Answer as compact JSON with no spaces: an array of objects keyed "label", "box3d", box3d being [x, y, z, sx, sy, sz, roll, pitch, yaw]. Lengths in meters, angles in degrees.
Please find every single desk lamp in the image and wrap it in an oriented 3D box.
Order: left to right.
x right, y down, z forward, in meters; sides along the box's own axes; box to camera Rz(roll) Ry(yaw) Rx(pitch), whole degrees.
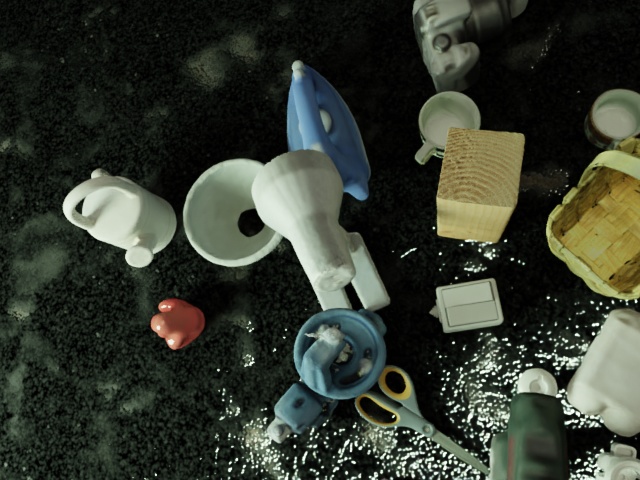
[{"label":"desk lamp","box3d":[0.007,0.003,0.774,0.118,0.214,0.203,-27,74,5]}]

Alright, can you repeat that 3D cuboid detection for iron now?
[{"label":"iron","box3d":[-0.009,-0.178,0.853,0.118,0.141,0.258,-17,75,8]}]

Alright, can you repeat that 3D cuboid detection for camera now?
[{"label":"camera","box3d":[0.217,-0.314,0.857,0.136,0.101,0.143,-17,75,8]}]

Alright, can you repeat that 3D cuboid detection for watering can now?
[{"label":"watering can","box3d":[-0.296,-0.039,0.856,0.172,0.194,0.101,33,86,16]}]

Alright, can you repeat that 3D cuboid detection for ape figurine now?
[{"label":"ape figurine","box3d":[-0.220,0.125,0.859,0.076,0.092,0.078,-1,78,12]}]

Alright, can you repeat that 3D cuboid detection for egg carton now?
[{"label":"egg carton","box3d":[0.394,0.170,0.735,0.107,0.069,0.150,30,86,16]}]

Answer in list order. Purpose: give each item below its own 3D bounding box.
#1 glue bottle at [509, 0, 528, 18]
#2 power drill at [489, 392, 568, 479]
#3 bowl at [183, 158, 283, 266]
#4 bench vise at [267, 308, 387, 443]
[{"label":"glue bottle","box3d":[0.273,-0.397,0.825,0.037,0.173,0.078,-41,73,1]},{"label":"power drill","box3d":[0.244,0.294,0.667,0.075,0.209,0.230,3,79,13]},{"label":"bowl","box3d":[-0.119,-0.036,0.881,0.167,0.075,0.167,-2,78,11]},{"label":"bench vise","box3d":[0.010,0.178,0.734,0.121,0.220,0.207,19,83,15]}]
